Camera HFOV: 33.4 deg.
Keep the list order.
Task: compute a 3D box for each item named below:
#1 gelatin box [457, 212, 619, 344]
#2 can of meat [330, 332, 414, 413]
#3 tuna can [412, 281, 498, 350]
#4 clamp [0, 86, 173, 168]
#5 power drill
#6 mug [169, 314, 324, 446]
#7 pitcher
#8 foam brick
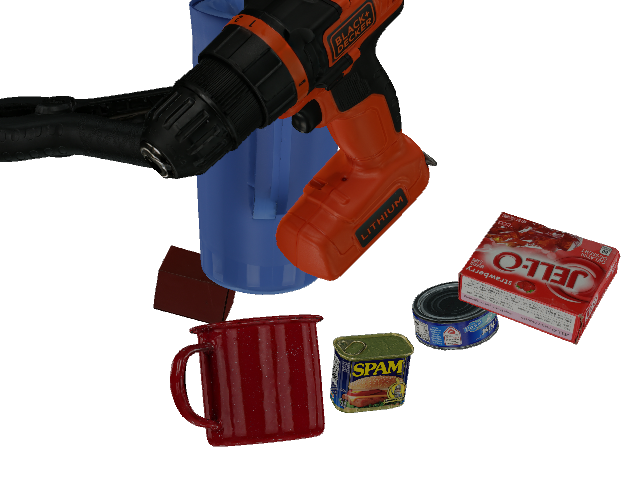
[{"bbox_3d":[0.149,0.023,0.729,0.089,0.030,0.073,20,47,24],"label":"gelatin box"},{"bbox_3d":[0.064,0.171,1.377,0.102,0.084,0.057,-3,25,-18],"label":"can of meat"},{"bbox_3d":[0.137,0.075,1.085,0.086,0.034,0.086,-9,24,4],"label":"tuna can"},{"bbox_3d":[-0.163,-0.078,0.707,0.171,0.039,0.120,4,18,8],"label":"clamp"},{"bbox_3d":[-0.005,-0.059,0.583,0.057,0.184,0.187,35,-21,29],"label":"power drill"},{"bbox_3d":[-0.050,0.097,0.725,0.117,0.081,0.093,2,-11,-42],"label":"mug"},{"bbox_3d":[-0.045,-0.078,0.886,0.145,0.243,0.148,21,28,36],"label":"pitcher"},{"bbox_3d":[-0.130,0.048,1.120,0.078,0.051,0.053,15,31,3],"label":"foam brick"}]
